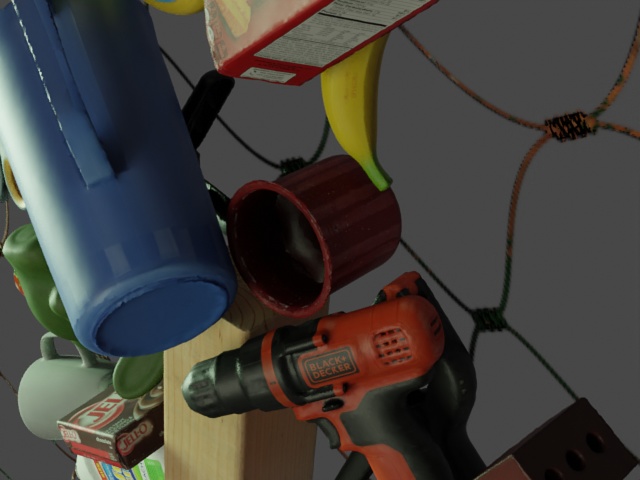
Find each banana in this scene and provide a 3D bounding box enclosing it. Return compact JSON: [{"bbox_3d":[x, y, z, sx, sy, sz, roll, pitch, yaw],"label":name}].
[{"bbox_3d":[0.037,-0.124,0.633,0.070,0.037,0.198,25,130,14],"label":"banana"}]

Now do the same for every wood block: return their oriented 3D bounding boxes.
[{"bbox_3d":[-0.060,0.115,0.817,0.090,0.090,0.206,29,130,33],"label":"wood block"}]

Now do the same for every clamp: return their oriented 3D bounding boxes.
[{"bbox_3d":[0.074,0.124,0.723,0.165,0.036,0.210,15,120,32],"label":"clamp"},{"bbox_3d":[-0.105,-0.047,0.812,0.172,0.039,0.120,-21,75,52],"label":"clamp"}]

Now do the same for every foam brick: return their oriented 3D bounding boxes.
[{"bbox_3d":[0.137,0.140,0.634,0.053,0.078,0.051,53,140,11],"label":"foam brick"}]

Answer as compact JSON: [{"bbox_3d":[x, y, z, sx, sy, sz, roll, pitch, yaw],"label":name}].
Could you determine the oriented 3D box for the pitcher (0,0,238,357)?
[{"bbox_3d":[-0.145,-0.052,0.716,0.145,0.148,0.243,-45,56,34],"label":"pitcher"}]

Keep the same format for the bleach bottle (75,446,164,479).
[{"bbox_3d":[-0.162,0.222,1.006,0.251,0.067,0.102,-16,100,52],"label":"bleach bottle"}]

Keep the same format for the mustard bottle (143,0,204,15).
[{"bbox_3d":[-0.104,-0.202,0.695,0.192,0.058,0.096,28,127,9],"label":"mustard bottle"}]

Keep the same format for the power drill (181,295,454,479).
[{"bbox_3d":[0.016,0.140,0.692,0.185,0.057,0.187,-18,101,25],"label":"power drill"}]

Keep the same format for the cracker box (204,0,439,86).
[{"bbox_3d":[0.013,-0.195,0.552,0.214,0.071,0.164,-22,72,50],"label":"cracker box"}]

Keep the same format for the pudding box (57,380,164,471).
[{"bbox_3d":[-0.154,0.147,0.916,0.090,0.113,0.039,3,116,46],"label":"pudding box"}]

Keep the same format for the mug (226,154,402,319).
[{"bbox_3d":[-0.005,0.001,0.704,0.093,0.081,0.117,45,136,20],"label":"mug"}]

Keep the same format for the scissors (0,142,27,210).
[{"bbox_3d":[-0.297,-0.111,1.002,0.096,0.016,0.202,35,132,27],"label":"scissors"}]
